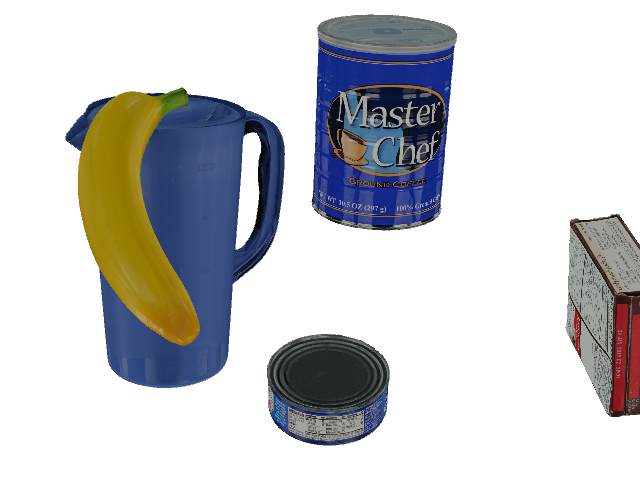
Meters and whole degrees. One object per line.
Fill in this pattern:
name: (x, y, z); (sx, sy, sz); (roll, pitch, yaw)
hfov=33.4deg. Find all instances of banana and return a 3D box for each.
banana: (-0.111, -0.025, 0.640); (0.069, 0.198, 0.037); (-3, -35, -6)

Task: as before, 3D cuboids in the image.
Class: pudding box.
pudding box: (0.191, 0.046, 0.692); (0.039, 0.090, 0.113); (-5, 26, -2)

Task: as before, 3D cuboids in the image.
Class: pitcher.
pitcher: (-0.123, -0.002, 0.926); (0.149, 0.243, 0.144); (8, 21, 16)

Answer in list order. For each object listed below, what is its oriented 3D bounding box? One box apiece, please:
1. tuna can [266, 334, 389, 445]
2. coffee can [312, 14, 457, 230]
tuna can: (0.005, 0.104, 0.749); (0.086, 0.034, 0.086); (0, 31, 0)
coffee can: (0.046, -0.092, 0.811); (0.103, 0.140, 0.103); (2, 23, -1)
